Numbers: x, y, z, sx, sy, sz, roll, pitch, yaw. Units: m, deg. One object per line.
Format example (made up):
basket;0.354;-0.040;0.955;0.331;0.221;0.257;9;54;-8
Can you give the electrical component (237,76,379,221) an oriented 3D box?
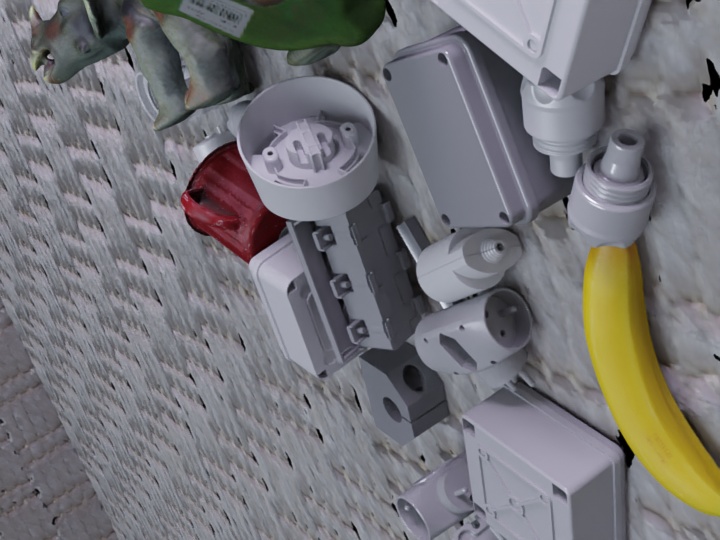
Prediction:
electrical component;-0.035;-0.085;0.771;0.099;0.099;0.064;38;153;39

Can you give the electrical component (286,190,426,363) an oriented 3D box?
electrical component;0.000;0.000;0.824;0.063;0.079;0.121;2;120;44

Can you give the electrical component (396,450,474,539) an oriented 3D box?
electrical component;0.077;0.177;0.862;0.044;0.077;0.079;57;154;8

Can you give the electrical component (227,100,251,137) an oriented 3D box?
electrical component;-0.083;-0.122;0.892;0.061;0.035;0.035;19;133;51

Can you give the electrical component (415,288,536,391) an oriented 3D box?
electrical component;0.089;0.055;0.745;0.079;0.043;0.077;46;145;-13

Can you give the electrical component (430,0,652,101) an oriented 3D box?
electrical component;0.087;-0.157;0.513;0.108;0.056;0.108;46;151;28

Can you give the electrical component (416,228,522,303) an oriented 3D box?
electrical component;0.074;-0.006;0.713;0.043;0.043;0.081;60;155;0

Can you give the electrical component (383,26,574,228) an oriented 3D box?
electrical component;0.070;-0.084;0.621;0.078;0.057;0.113;3;119;61

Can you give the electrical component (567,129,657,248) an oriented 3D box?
electrical component;0.133;-0.045;0.562;0.043;0.043;0.062;44;149;32

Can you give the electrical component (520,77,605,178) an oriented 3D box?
electrical component;0.108;-0.079;0.571;0.043;0.043;0.062;34;146;44

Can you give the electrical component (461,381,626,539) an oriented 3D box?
electrical component;0.130;0.151;0.761;0.109;0.056;0.108;33;144;45

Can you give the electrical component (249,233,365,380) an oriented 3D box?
electrical component;-0.037;0.024;0.900;0.057;0.078;0.113;29;147;44

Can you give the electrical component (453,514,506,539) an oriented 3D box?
electrical component;0.107;0.226;0.870;0.058;0.078;0.057;49;172;19

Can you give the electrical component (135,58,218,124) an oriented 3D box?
electrical component;-0.165;-0.165;0.972;0.058;0.057;0.078;54;154;13

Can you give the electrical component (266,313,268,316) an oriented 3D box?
electrical component;-0.070;0.037;1.030;0.040;0.040;0.078;45;151;29

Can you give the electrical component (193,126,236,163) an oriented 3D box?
electrical component;-0.122;-0.092;0.989;0.040;0.040;0.078;-6;111;63
